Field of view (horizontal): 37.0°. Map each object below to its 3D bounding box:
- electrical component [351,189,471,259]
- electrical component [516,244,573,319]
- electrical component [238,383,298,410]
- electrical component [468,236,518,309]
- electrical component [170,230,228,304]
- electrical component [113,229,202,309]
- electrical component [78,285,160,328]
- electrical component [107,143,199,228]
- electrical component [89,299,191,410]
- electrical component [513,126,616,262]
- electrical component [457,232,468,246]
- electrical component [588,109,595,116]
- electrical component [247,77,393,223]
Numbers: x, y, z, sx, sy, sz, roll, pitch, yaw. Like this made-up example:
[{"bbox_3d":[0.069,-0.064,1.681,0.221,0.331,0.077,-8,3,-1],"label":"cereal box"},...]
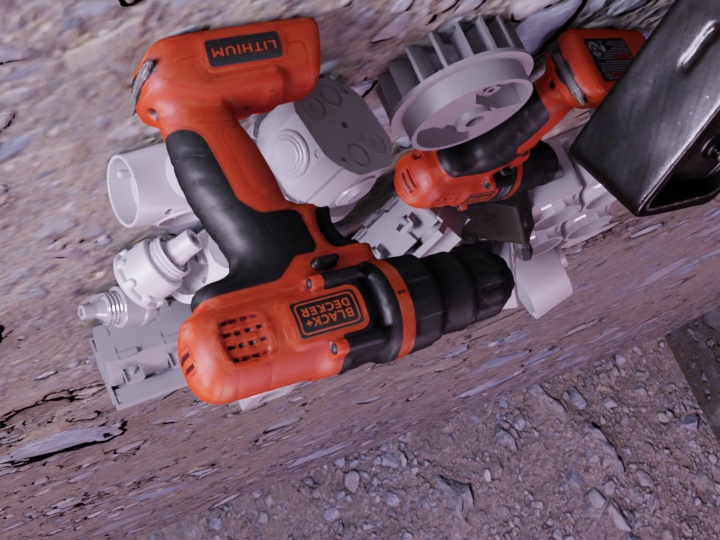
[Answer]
[{"bbox_3d":[0.026,-0.017,0.899,0.121,0.063,0.078,-44,-173,29],"label":"electrical component"},{"bbox_3d":[0.195,-0.007,1.191,0.060,0.108,0.108,-30,166,0],"label":"electrical component"},{"bbox_3d":[-0.093,0.067,1.023,0.062,0.089,0.150,-17,165,-24],"label":"electrical component"},{"bbox_3d":[0.107,0.001,1.018,0.077,0.065,0.047,-7,141,12],"label":"electrical component"},{"bbox_3d":[-0.076,-0.020,0.808,0.138,0.052,0.074,-31,165,26],"label":"electrical component"},{"bbox_3d":[-0.143,-0.005,0.776,0.062,0.048,0.048,-35,164,14],"label":"electrical component"},{"bbox_3d":[-0.190,0.029,0.843,0.061,0.035,0.035,-8,159,-39],"label":"electrical component"},{"bbox_3d":[-0.099,-0.057,0.636,0.077,0.044,0.079,-14,176,-34],"label":"electrical component"},{"bbox_3d":[-0.167,0.063,0.939,0.121,0.078,0.063,-19,143,-19],"label":"electrical component"},{"bbox_3d":[0.193,-0.070,1.041,0.105,0.060,0.186,-22,166,-5],"label":"electrical component"},{"bbox_3d":[0.104,-0.031,1.076,0.043,0.043,0.062,-22,167,-6],"label":"electrical component"},{"bbox_3d":[0.227,-0.139,0.885,0.064,0.042,0.081,-13,162,-30],"label":"electrical component"},{"bbox_3d":[-0.024,-0.072,0.646,0.080,0.080,0.051,-8,155,-48],"label":"electrical component"}]
